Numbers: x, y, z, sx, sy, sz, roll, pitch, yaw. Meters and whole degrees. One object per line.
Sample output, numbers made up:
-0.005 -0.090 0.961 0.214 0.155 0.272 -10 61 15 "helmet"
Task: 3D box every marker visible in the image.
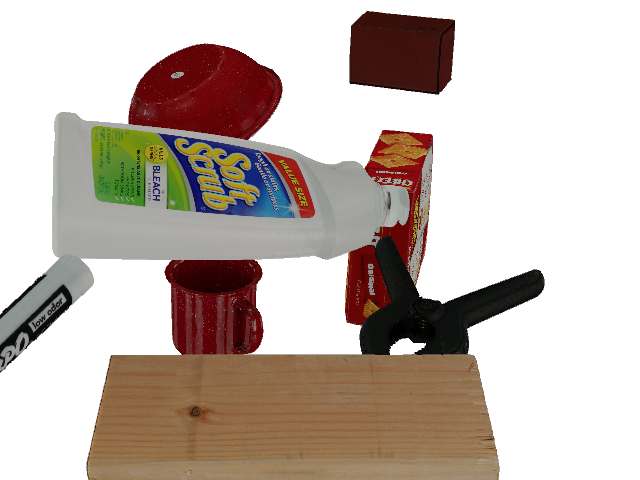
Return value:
-0.139 0.049 0.440 0.020 0.020 0.121 0 36 39 "marker"

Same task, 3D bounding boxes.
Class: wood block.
-0.015 0.123 0.589 0.206 0.090 0.091 0 34 -1 "wood block"

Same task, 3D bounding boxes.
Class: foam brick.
0.067 -0.156 0.882 0.078 0.051 0.053 10 27 17 "foam brick"

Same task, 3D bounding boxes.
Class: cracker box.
0.080 -0.018 1.214 0.072 0.164 0.213 7 23 10 "cracker box"

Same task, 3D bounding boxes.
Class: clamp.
0.086 0.066 0.949 0.165 0.036 0.209 17 39 27 "clamp"

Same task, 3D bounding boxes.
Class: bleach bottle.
-0.061 -0.034 0.760 0.250 0.102 0.068 1 -34 -13 "bleach bottle"

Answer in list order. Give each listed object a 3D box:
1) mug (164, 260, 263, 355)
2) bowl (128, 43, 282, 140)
-0.095 0.069 1.030 0.093 0.081 0.117 -22 36 -40 "mug"
-0.120 -0.135 0.997 0.162 0.055 0.162 -18 38 14 "bowl"
